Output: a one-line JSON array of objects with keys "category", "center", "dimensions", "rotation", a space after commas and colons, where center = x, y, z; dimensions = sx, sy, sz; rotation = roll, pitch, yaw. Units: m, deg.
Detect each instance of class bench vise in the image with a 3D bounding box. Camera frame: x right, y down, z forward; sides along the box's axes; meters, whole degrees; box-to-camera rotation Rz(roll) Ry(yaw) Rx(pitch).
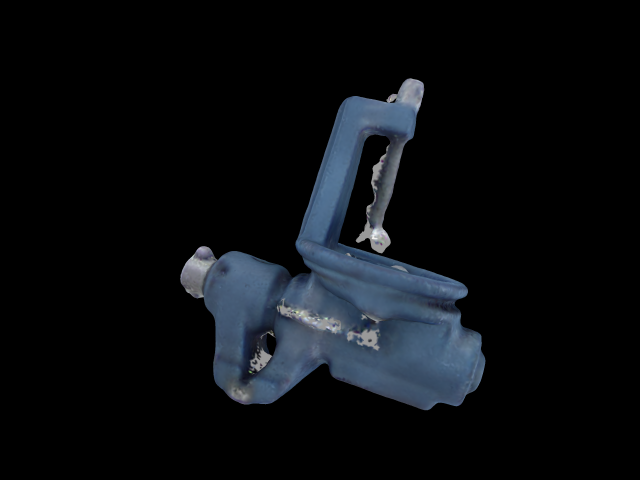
[{"category": "bench vise", "center": [0.004, 0.001, 0.388], "dimensions": [0.207, 0.220, 0.121], "rotation": [0, 0, -5]}]
